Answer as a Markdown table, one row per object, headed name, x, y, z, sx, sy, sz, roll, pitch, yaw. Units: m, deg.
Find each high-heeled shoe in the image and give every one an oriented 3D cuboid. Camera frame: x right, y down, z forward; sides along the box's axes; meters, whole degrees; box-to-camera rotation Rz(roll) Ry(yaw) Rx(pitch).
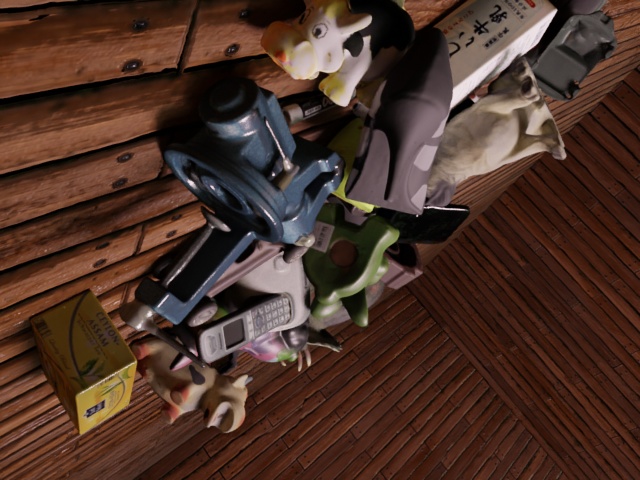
| name | x | y | z | sx | sy | sz | roll | pitch | yaw |
| --- | --- | --- | --- | --- | --- | --- | --- | --- | --- |
| high-heeled shoe | 0.080 | -0.103 | 0.529 | 0.249 | 0.086 | 0.145 | -39 | 142 | -85 |

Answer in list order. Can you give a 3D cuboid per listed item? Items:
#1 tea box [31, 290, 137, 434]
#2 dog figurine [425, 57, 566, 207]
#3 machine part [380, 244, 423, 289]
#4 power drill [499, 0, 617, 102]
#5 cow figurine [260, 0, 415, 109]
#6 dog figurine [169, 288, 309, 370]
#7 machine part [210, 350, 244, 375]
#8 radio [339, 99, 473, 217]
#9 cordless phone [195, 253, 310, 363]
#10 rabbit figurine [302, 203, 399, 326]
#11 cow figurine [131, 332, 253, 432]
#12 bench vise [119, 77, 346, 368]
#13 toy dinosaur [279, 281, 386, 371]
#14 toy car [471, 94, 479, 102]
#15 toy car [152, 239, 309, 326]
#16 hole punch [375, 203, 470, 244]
| name | x | y | z | sx | sy | sz | roll | pitch | yaw |
| --- | --- | --- | --- | --- | --- | --- | --- | --- | --- |
| tea box | -0.262 | 0.141 | 0.600 | 0.068 | 0.098 | 0.169 | -29 | 165 | -35 |
| dog figurine | 0.188 | -0.127 | 0.673 | 0.191 | 0.121 | 0.172 | -23 | -172 | 29 |
| machine part | 0.118 | 0.010 | 1.018 | 0.056 | 0.179 | 0.179 | -42 | 167 | 29 |
| power drill | 0.335 | -0.267 | 0.773 | 0.232 | 0.086 | 0.207 | -55 | -178 | 32 |
| cow figurine | 0.025 | -0.162 | 0.431 | 0.098 | 0.068 | 0.167 | -51 | 166 | 24 |
| dog figurine | -0.124 | 0.143 | 0.818 | 0.108 | 0.191 | 0.219 | -26 | -171 | 33 |
| machine part | -0.160 | 0.175 | 0.928 | 0.084 | 0.039 | 0.139 | -46 | -151 | 33 |
| radio | 0.120 | -0.132 | 0.774 | 0.229 | 0.073 | 0.131 | -44 | 166 | 18 |
| cordless phone | -0.100 | 0.070 | 0.716 | 0.184 | 0.089 | 0.146 | -25 | 117 | -47 |
| rabbit figurine | 0.049 | 0.038 | 0.748 | 0.170 | 0.121 | 0.159 | 22 | 77 | -73 |
| cow figurine | -0.193 | 0.219 | 0.829 | 0.127 | 0.195 | 0.085 | -26 | 150 | -56 |
| bench vise | -0.079 | -0.015 | 0.480 | 0.240 | 0.129 | 0.223 | -54 | 163 | -17 |
| toy dinosaur | 0.051 | 0.096 | 1.091 | 0.405 | 0.192 | 0.131 | -35 | 168 | -14 |
| toy car | 0.241 | -0.197 | 0.922 | 0.073 | 0.056 | 0.201 | -41 | 167 | 9 |
| toy car | -0.106 | 0.021 | 0.643 | 0.202 | 0.089 | 0.053 | -32 | 165 | -21 |
| hole punch | 0.141 | -0.054 | 0.790 | 0.116 | 0.092 | 0.142 | 0 | 156 | -16 |
